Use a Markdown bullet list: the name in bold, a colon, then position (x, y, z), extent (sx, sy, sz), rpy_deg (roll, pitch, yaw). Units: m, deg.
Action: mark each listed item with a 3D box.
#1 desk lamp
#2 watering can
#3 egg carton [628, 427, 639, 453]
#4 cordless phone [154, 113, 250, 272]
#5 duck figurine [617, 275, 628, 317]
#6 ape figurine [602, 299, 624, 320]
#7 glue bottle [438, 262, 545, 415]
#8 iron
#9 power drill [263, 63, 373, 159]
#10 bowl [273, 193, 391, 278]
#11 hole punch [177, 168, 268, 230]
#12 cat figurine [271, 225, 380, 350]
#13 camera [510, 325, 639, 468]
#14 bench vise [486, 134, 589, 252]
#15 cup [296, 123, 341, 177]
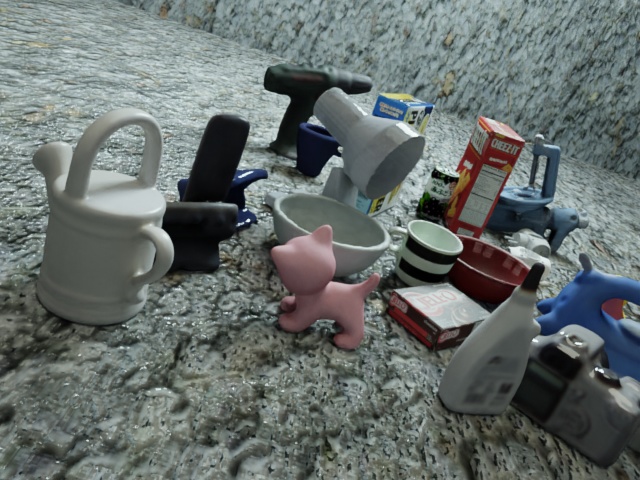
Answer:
- **desk lamp**: position (0.036, -0.111, 0.882), extent (0.202, 0.213, 0.118), rpy_deg (32, 25, 28)
- **watering can**: position (-0.201, -0.031, 0.527), extent (0.173, 0.194, 0.101), rpy_deg (21, 22, 3)
- **egg carton**: position (0.409, 0.216, 0.624), extent (0.151, 0.069, 0.107), rpy_deg (7, 25, -27)
- **cordless phone**: position (-0.156, -0.061, 0.646), extent (0.148, 0.185, 0.093), rpy_deg (-5, 32, -45)
- **duck figurine**: position (0.471, 0.096, 0.933), extent (0.077, 0.086, 0.105), rpy_deg (24, 23, 11)
- **ape figurine**: position (0.424, 0.108, 0.856), extent (0.077, 0.092, 0.076), rpy_deg (25, 23, 14)
- **glue bottle**: position (0.183, 0.098, 0.573), extent (0.078, 0.173, 0.037), rpy_deg (10, 24, -21)
- **iron**: position (0.421, 0.125, 0.748), extent (0.257, 0.141, 0.119), rpy_deg (26, 23, 16)
- **power drill**: position (-0.020, -0.278, 1.230), extent (0.230, 0.208, 0.075), rpy_deg (11, 23, -19)
- **bowl**: position (0.007, 0.003, 0.779), extent (0.167, 0.075, 0.167), rpy_deg (17, 22, -7)
- **hole punch**: position (-0.141, -0.071, 0.807), extent (0.101, 0.091, 0.109), rpy_deg (26, 23, 16)
- **cat figurine**: position (0.003, 0.044, 0.623), extent (0.128, 0.118, 0.067), rpy_deg (17, 22, -7)
- **camera**: position (0.293, 0.151, 0.638), extent (0.142, 0.101, 0.137), rpy_deg (35, 27, 33)
- **bench vise**: position (0.467, -0.100, 1.204), extent (0.208, 0.220, 0.121), rpy_deg (15, 23, -12)
- **cup**: position (0.000, -0.172, 1.151), extent (0.117, 0.095, 0.092), rpy_deg (26, 23, 16)
